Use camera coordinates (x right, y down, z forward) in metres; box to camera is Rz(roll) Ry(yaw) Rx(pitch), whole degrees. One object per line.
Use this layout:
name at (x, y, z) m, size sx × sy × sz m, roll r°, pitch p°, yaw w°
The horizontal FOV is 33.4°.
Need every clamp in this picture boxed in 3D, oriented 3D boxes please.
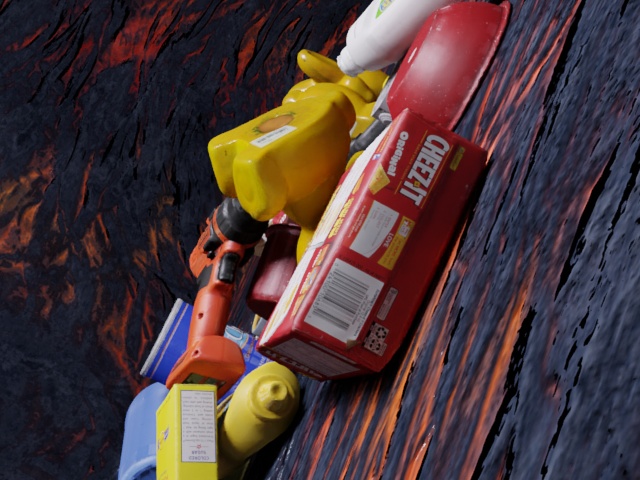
clamp at (0.050, -0.099, 1.207) m, size 0.210 × 0.036 × 0.164 m, roll -49°, pitch -2°, yaw 32°

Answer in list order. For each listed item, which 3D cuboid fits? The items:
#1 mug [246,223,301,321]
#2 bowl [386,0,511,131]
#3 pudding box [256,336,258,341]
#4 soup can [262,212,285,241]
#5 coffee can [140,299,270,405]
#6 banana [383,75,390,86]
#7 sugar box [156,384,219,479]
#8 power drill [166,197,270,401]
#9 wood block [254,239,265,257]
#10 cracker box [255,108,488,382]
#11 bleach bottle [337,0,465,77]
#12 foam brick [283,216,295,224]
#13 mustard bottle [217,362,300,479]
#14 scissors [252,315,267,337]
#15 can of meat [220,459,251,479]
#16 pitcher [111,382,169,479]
mug at (-0.022, 0.036, 1.061) m, size 0.117 × 0.093 × 0.081 m, roll 126°, pitch 165°, yaw -68°
bowl at (0.103, -0.149, 0.936) m, size 0.162 × 0.055 × 0.162 m, roll -62°, pitch 5°, yaw 10°
pudding box at (-0.041, 0.078, 1.315) m, size 0.090 × 0.039 × 0.113 m, roll -60°, pitch 9°, yaw 12°
soup can at (-0.030, -0.014, 1.330) m, size 0.068 × 0.068 × 0.102 m, roll -63°, pitch 25°, yaw -1°
coffee can at (-0.133, 0.147, 1.297) m, size 0.103 × 0.140 × 0.103 m, roll -62°, pitch 5°, yaw 10°
banana at (0.102, -0.183, 1.239) m, size 0.069 × 0.037 × 0.198 m, roll -43°, pitch 6°, yaw -2°
sugar box at (-0.118, 0.225, 0.939) m, size 0.093 × 0.048 × 0.176 m, roll 125°, pitch 147°, yaw -58°
power drill at (-0.090, 0.047, 1.021) m, size 0.185 × 0.057 × 0.187 m, roll 128°, pitch 155°, yaw -55°
wood block at (-0.018, -0.066, 1.503) m, size 0.206 × 0.091 × 0.090 m, roll -66°, pitch 6°, yaw -25°
cracker box at (0.029, 0.015, 0.766) m, size 0.164 × 0.072 × 0.214 m, roll -63°, pitch 4°, yaw -13°
bleach bottle at (0.104, -0.241, 0.999) m, size 0.251 × 0.068 × 0.102 m, roll -39°, pitch 22°, yaw 41°
foam brick at (-0.008, 0.001, 1.147) m, size 0.051 × 0.078 × 0.053 m, roll -59°, pitch 6°, yaw 49°
mustard bottle at (-0.062, 0.161, 0.987) m, size 0.096 × 0.058 × 0.192 m, roll -52°, pitch 0°, yaw -27°
scissors at (-0.046, 0.039, 1.273) m, size 0.096 × 0.016 × 0.201 m, roll -54°, pitch 13°, yaw 32°
can of meat at (-0.115, 0.248, 1.096) m, size 0.084 × 0.057 × 0.102 m, roll -60°, pitch 6°, yaw 45°
pitcher at (-0.188, 0.273, 1.286) m, size 0.243 × 0.145 × 0.149 m, roll -111°, pitch 27°, yaw -79°
